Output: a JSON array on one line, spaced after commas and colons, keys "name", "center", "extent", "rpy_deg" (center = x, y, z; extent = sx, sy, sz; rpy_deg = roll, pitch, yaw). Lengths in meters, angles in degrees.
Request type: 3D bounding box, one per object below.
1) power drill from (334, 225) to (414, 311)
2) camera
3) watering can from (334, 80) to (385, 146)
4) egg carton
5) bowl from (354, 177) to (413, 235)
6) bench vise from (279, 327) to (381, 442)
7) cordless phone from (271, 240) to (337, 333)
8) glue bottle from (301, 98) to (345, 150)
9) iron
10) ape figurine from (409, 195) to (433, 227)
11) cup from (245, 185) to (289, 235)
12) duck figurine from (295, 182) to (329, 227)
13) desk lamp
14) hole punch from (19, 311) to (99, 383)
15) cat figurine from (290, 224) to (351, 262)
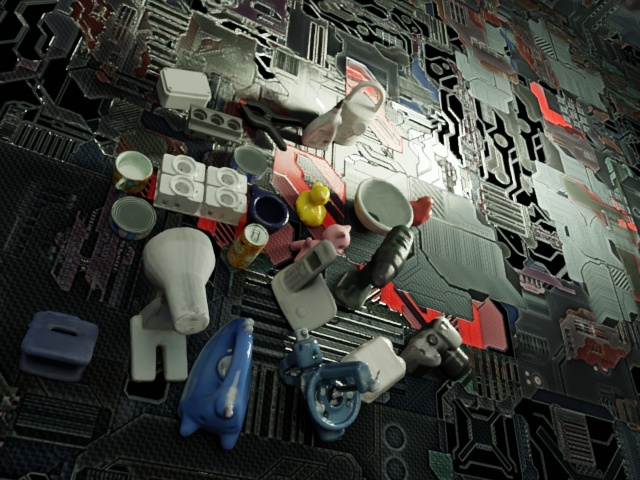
[{"name": "power drill", "center": [0.121, 0.068, 1.252], "extent": [0.075, 0.208, 0.230], "rpy_deg": [40, 47, -2]}, {"name": "camera", "center": [0.275, 0.257, 1.294], "extent": [0.137, 0.100, 0.143], "rpy_deg": [47, 47, 5]}, {"name": "watering can", "center": [0.104, -0.343, 1.537], "extent": [0.101, 0.193, 0.172], "rpy_deg": [1, 59, -32]}, {"name": "egg carton", "center": [0.109, 0.269, 1.200], "extent": [0.151, 0.069, 0.107], "rpy_deg": [-26, 75, -41]}, {"name": "bowl", "center": [0.149, -0.073, 1.460], "extent": [0.168, 0.074, 0.167], "rpy_deg": [17, 52, -22]}, {"name": "bench vise", "center": [0.010, 0.252, 1.045], "extent": [0.207, 0.219, 0.122], "rpy_deg": [48, 47, 5]}, {"name": "cordless phone", "center": [-0.010, 0.094, 1.166], "extent": [0.094, 0.184, 0.147], "rpy_deg": [-17, 70, -39]}, {"name": "glue bottle", "center": [0.020, -0.300, 1.467], "extent": [0.078, 0.173, 0.037], "rpy_deg": [11, 54, -26]}, {"name": "iron", "center": [-0.156, 0.223, 1.012], "extent": [0.119, 0.141, 0.258], "rpy_deg": [24, 49, -17]}, {"name": "ape figurine", "center": [0.270, -0.085, 1.534], "extent": [0.078, 0.092, 0.076], "rpy_deg": [34, 47, -8]}, {"name": "cup", "center": [-0.134, -0.053, 1.250], "extent": [0.092, 0.094, 0.117], "rpy_deg": [-21, 72, -40]}, {"name": "duck figurine", "center": [-0.009, -0.090, 1.363], "extent": [0.078, 0.086, 0.104], "rpy_deg": [12, 54, -26]}, {"name": "desk lamp", "center": [-0.248, 0.112, 0.980], "extent": [0.118, 0.213, 0.203], "rpy_deg": [6, 57, -30]}, {"name": "hole punch", "center": [-0.419, 0.162, 0.920], "extent": [0.109, 0.091, 0.101], "rpy_deg": [19, 51, -21]}, {"name": "cat figurine", "center": [0.012, 0.005, 1.288], "extent": [0.128, 0.117, 0.067], "rpy_deg": [-5, 62, -35]}]
